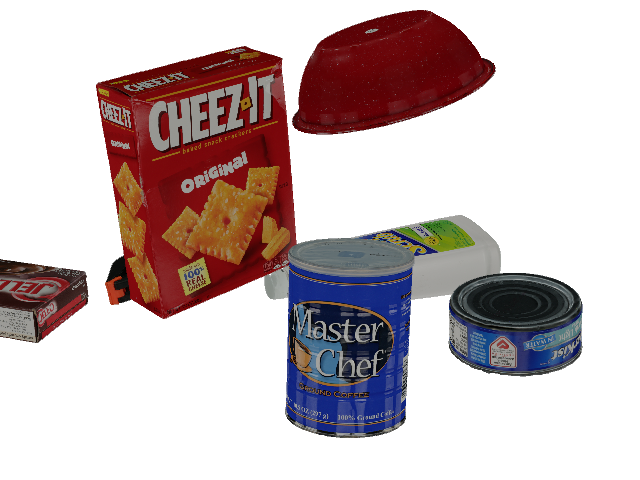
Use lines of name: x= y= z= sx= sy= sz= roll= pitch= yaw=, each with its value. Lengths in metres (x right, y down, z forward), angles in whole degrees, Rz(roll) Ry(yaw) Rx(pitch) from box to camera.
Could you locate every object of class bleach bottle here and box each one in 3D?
bleach bottle: x=0.064 y=0.032 z=1.161 sx=0.250 sy=0.068 sz=0.103 roll=-10 pitch=31 yaw=-22

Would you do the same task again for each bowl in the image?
bowl: x=0.048 y=-0.136 z=0.816 sx=0.162 sy=0.055 sz=0.162 roll=-16 pitch=20 yaw=6

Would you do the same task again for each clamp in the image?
clamp: x=-0.169 y=0.020 z=1.200 sx=0.120 sy=0.039 sz=0.171 roll=-3 pitch=29 yaw=30

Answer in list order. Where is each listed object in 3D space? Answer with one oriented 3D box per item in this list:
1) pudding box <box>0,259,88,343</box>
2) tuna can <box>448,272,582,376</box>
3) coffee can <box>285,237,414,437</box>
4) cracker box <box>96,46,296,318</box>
pudding box: x=-0.284 y=0.053 z=0.978 sx=0.114 sy=0.039 sz=0.090 roll=5 pitch=21 yaw=17
tuna can: x=0.126 y=0.052 z=0.688 sx=0.086 sy=0.034 sz=0.086 roll=-3 pitch=22 yaw=1
coffee can: x=0.023 y=0.077 z=0.879 sx=0.103 sy=0.140 sz=0.103 roll=2 pitch=13 yaw=-1
cracker box: x=-0.107 y=-0.056 z=0.992 sx=0.163 sy=0.214 sz=0.072 roll=-22 pitch=30 yaw=-34
